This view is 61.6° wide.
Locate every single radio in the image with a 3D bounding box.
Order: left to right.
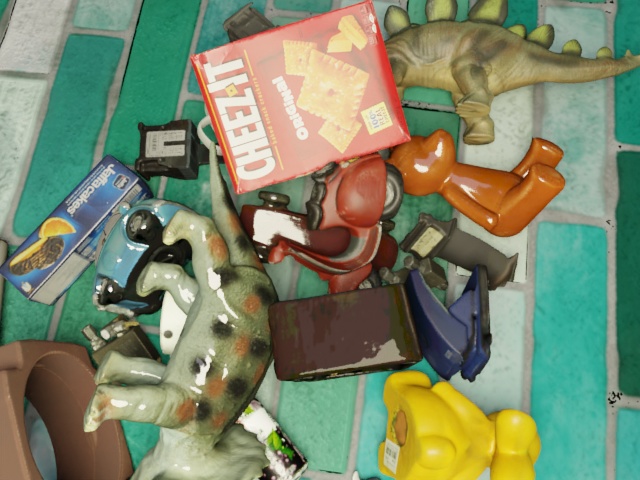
[{"bbox_3d":[0.028,0.107,0.563,0.131,0.229,0.073,-9,73,3],"label":"radio"}]

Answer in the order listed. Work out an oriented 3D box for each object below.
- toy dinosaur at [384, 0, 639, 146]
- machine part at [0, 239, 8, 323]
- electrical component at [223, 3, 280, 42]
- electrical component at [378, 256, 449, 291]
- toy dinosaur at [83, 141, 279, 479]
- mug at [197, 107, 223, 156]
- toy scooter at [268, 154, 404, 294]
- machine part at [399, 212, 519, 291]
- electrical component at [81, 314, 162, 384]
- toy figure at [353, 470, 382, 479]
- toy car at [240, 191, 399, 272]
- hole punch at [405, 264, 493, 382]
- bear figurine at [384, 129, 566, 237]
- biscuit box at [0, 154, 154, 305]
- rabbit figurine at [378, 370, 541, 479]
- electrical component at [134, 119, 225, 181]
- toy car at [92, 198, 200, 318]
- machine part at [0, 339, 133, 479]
[{"bbox_3d":[0.202,-0.236,0.711,0.472,0.105,0.198,11,75,6],"label":"toy dinosaur"},{"bbox_3d":[-0.437,0.082,0.666,0.079,0.079,0.243,-4,74,1],"label":"machine part"},{"bbox_3d":[-0.060,-0.229,0.716,0.058,0.114,0.134,-42,76,-6],"label":"electrical component"},{"bbox_3d":[0.118,0.048,0.659,0.063,0.094,0.021,-28,52,30],"label":"electrical component"},{"bbox_3d":[-0.110,0.104,0.560,0.192,0.131,0.404,27,75,-21],"label":"toy dinosaur"},{"bbox_3d":[-0.114,-0.153,0.713,0.109,0.080,0.107,-31,66,-27],"label":"mug"},{"bbox_3d":[0.015,-0.013,0.603,0.135,0.075,0.183,9,96,-17],"label":"toy scooter"},{"bbox_3d":[0.173,0.016,0.666,0.139,0.084,0.039,23,47,-1],"label":"machine part"},{"bbox_3d":[-0.232,0.136,0.646,0.078,0.045,0.102,-26,100,0],"label":"electrical component"},{"bbox_3d":[0.018,0.328,0.594,0.154,0.058,0.064,-42,116,-10],"label":"toy figure"},{"bbox_3d":[-0.001,-0.002,0.667,0.202,0.053,0.089,12,95,-7],"label":"toy car"},{"bbox_3d":[0.143,0.096,0.615,0.092,0.142,0.116,2,61,1],"label":"hole punch"},{"bbox_3d":[0.180,-0.091,0.664,0.196,0.131,0.120,32,38,4],"label":"bear figurine"},{"bbox_3d":[-0.311,-0.013,0.696,0.063,0.059,0.202,37,79,11],"label":"biscuit box"},{"bbox_3d":[0.166,0.209,0.579,0.173,0.162,0.122,13,73,-16],"label":"rabbit figurine"},{"bbox_3d":[-0.184,-0.120,0.726,0.119,0.047,0.075,1,75,4],"label":"electrical component"},{"bbox_3d":[-0.225,0.012,0.673,0.103,0.109,0.161,37,95,35],"label":"toy car"},{"bbox_3d":[-0.290,0.212,0.560,0.087,0.201,0.201,-22,76,-2],"label":"machine part"}]
